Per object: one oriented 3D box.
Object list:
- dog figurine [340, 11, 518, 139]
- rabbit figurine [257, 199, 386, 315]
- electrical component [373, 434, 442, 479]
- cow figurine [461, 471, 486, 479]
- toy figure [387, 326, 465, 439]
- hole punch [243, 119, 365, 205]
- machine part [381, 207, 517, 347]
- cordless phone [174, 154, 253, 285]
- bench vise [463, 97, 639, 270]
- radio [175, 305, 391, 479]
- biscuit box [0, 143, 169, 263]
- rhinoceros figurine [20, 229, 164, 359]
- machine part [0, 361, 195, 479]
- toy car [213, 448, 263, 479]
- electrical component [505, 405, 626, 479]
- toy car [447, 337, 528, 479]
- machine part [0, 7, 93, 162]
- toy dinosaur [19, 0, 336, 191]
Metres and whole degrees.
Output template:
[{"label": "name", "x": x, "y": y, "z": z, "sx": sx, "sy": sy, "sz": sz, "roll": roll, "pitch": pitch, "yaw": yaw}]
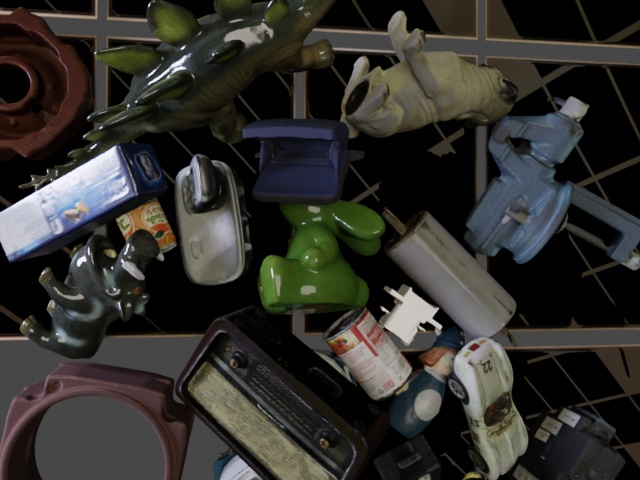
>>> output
[{"label": "dog figurine", "x": 0.139, "y": -0.169, "z": 0.688, "sx": 0.190, "sy": 0.121, "sz": 0.172, "roll": 26, "pitch": 129, "yaw": -28}, {"label": "rabbit figurine", "x": -0.001, "y": -0.002, "z": 0.651, "sx": 0.159, "sy": 0.121, "sz": 0.170, "roll": -4, "pitch": 75, "yaw": -1}, {"label": "electrical component", "x": 0.107, "y": 0.280, "z": 0.661, "sx": 0.075, "sy": 0.048, "sz": 0.119, "roll": -28, "pitch": 133, "yaw": -5}, {"label": "cow figurine", "x": 0.183, "y": 0.389, "z": 0.690, "sx": 0.098, "sy": 0.068, "sz": 0.167, "roll": 40, "pitch": 82, "yaw": 1}, {"label": "toy figure", "x": 0.145, "y": 0.181, "z": 0.696, "sx": 0.154, "sy": 0.058, "sz": 0.064, "roll": -54, "pitch": 134, "yaw": -6}, {"label": "hole punch", "x": -0.024, "y": -0.110, "z": 0.631, "sx": 0.142, "sy": 0.116, "sz": 0.092, "roll": 0, "pitch": 127, "yaw": 12}, {"label": "machine part", "x": 0.166, "y": 0.046, "z": 0.689, "sx": 0.243, "sy": 0.079, "sz": 0.079, "roll": 43, "pitch": 85, "yaw": -5}, {"label": "cordless phone", "x": -0.118, "y": -0.021, "z": 0.600, "sx": 0.089, "sy": 0.184, "sz": 0.146, "roll": -7, "pitch": 90, "yaw": -12}, {"label": "bench vise", "x": 0.305, "y": -0.050, "z": 0.670, "sx": 0.241, "sy": 0.129, "sz": 0.223, "roll": 30, "pitch": 102, "yaw": 4}, {"label": "radio", "x": -0.044, "y": 0.187, "z": 0.605, "sx": 0.230, "sy": 0.073, "sz": 0.131, "roll": 36, "pitch": 112, "yaw": 16}, {"label": "biscuit box", "x": -0.269, "y": -0.041, "z": 0.602, "sx": 0.203, "sy": 0.063, "sz": 0.059, "roll": -23, "pitch": 92, "yaw": 19}, {"label": "rhinoceros figurine", "x": -0.253, "y": 0.062, "z": 0.609, "sx": 0.112, "sy": 0.073, "sz": 0.190, "roll": 38, "pitch": 109, "yaw": -5}, {"label": "machine part", "x": -0.260, "y": 0.254, "z": 0.628, "sx": 0.201, "sy": 0.087, "sz": 0.201, "roll": 12, "pitch": 88, "yaw": -8}, {"label": "toy car", "x": -0.065, "y": 0.303, "z": 0.625, "sx": 0.109, "sy": 0.102, "sz": 0.162, "roll": -34, "pitch": 68, "yaw": -6}, {"label": "electrical component", "x": 0.314, "y": 0.279, "z": 0.685, "sx": 0.058, "sy": 0.115, "sz": 0.134, "roll": 35, "pitch": 87, "yaw": -8}, {"label": "toy car", "x": 0.215, "y": 0.216, "z": 0.677, "sx": 0.073, "sy": 0.056, "sz": 0.201, "roll": -29, "pitch": 111, "yaw": -24}, {"label": "machine part", "x": -0.362, "y": -0.180, "z": 0.636, "sx": 0.179, "sy": 0.056, "sz": 0.179, "roll": 0, "pitch": 89, "yaw": -8}, {"label": "toy dinosaur", "x": -0.145, "y": -0.173, "z": 0.593, "sx": 0.471, "sy": 0.198, "sz": 0.105, "roll": -32, "pitch": 81, "yaw": 26}]
